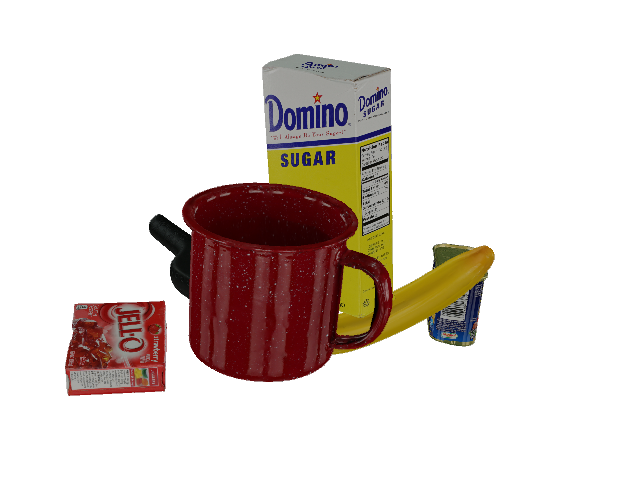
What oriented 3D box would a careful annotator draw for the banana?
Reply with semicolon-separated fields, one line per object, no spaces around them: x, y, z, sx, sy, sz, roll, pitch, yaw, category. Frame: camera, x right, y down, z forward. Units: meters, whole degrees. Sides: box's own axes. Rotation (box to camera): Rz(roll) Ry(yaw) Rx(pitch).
0.065;0.060;0.935;0.198;0.037;0.069;-25;-16;9;banana

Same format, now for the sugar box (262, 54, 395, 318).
0.006;-0.040;0.771;0.093;0.176;0.048;16;31;41;sugar box

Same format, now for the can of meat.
0.151;0.061;1.198;0.057;0.084;0.102;6;19;1;can of meat

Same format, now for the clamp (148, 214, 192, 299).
-0.101;0.015;1.066;0.120;0.039;0.171;-11;33;-12;clamp

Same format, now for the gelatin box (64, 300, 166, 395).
-0.156;0.081;0.827;0.073;0.030;0.089;-1;31;-6;gelatin box

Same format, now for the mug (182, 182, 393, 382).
-0.018;0.025;0.573;0.117;0.081;0.093;11;24;15;mug
